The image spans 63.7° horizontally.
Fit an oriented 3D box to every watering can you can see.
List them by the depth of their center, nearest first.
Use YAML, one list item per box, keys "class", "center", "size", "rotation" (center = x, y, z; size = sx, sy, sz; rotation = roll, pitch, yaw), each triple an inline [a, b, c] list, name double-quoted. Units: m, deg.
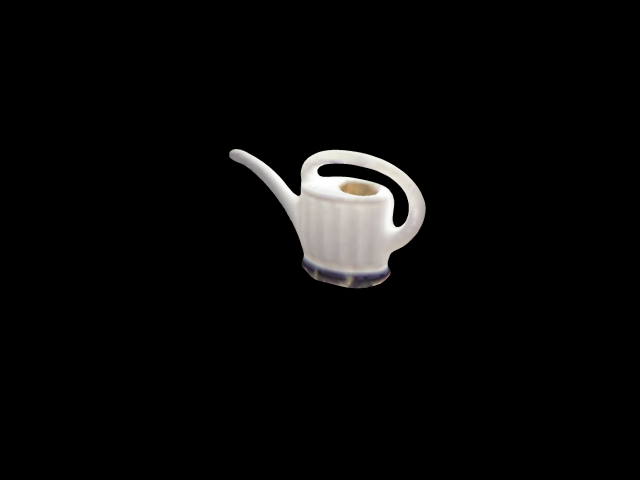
- class: "watering can"
  center: [0.003, -0.043, 0.850]
  size: [0.348, 0.221, 0.105]
  rotation: [11, 24, 26]
